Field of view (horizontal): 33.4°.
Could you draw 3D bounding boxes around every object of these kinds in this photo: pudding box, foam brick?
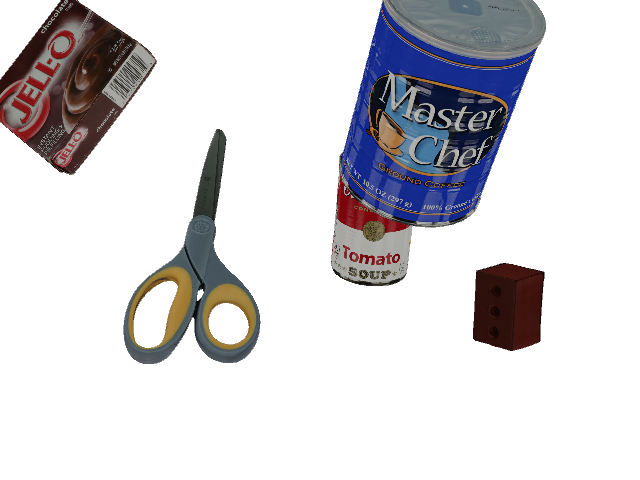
[{"bbox_3d":[-0.192,-0.120,0.815,0.090,0.113,0.039,36,-4,27],"label":"pudding box"},{"bbox_3d":[0.194,0.068,1.102,0.051,0.078,0.053,-14,20,-43],"label":"foam brick"}]

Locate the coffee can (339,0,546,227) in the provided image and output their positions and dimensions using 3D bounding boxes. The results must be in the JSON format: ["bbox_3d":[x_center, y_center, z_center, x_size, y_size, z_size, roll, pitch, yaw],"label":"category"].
[{"bbox_3d":[0.076,-0.094,0.700,0.102,0.140,0.103,8,41,-7],"label":"coffee can"}]

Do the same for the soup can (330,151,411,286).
[{"bbox_3d":[0.045,-0.021,0.904,0.068,0.102,0.068,4,24,-2],"label":"soup can"}]

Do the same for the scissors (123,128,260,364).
[{"bbox_3d":[-0.066,0.006,0.729,0.096,0.201,0.016,20,-37,7],"label":"scissors"}]
